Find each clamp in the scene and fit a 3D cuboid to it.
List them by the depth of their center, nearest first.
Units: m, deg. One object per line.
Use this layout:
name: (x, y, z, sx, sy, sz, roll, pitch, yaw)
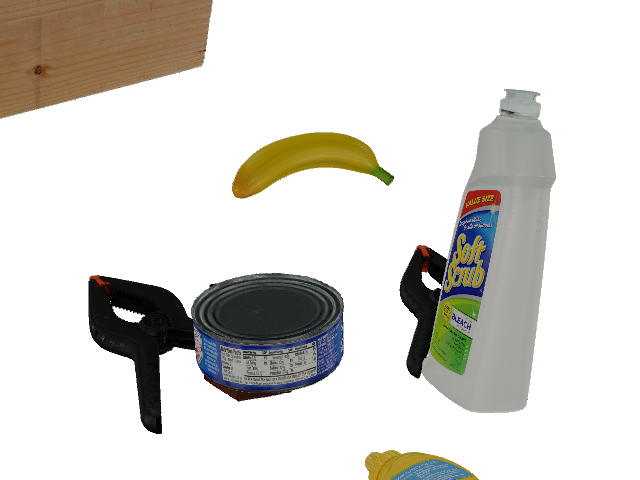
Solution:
clamp: (-0.144, 0.088, 1.014, 0.164, 0.036, 0.210, -21, 41, -34)
clamp: (0.141, 0.074, 1.128, 0.120, 0.171, 0.039, 3, -43, -10)

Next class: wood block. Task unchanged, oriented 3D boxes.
wood block: (-0.196, -0.173, 0.840, 0.205, 0.091, 0.090, -22, 53, -35)

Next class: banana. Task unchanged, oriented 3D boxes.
banana: (-0.014, -0.082, 1.112, 0.197, 0.037, 0.070, -8, 46, -32)

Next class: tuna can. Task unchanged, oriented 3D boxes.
tuna can: (-0.029, 0.051, 0.603, 0.086, 0.034, 0.086, -2, 23, 1)

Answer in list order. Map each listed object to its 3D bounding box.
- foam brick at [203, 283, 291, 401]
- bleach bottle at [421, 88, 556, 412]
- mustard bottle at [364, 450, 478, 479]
foam brick: (-0.053, 0.075, 0.813, 0.052, 0.078, 0.051, -4, 15, -35)
bleach bottle: (0.140, 0.005, 0.855, 0.068, 0.251, 0.103, 1, 14, -20)
mustard bottle: (0.103, 0.233, 0.925, 0.096, 0.058, 0.192, -19, 27, -30)
